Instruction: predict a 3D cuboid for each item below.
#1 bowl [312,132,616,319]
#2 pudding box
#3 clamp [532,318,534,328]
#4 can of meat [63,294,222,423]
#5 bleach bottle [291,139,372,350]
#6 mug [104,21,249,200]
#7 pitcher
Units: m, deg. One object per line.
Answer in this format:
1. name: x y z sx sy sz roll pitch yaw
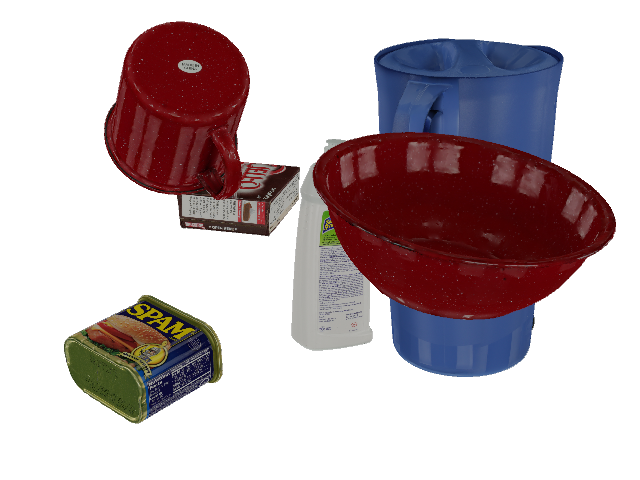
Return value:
1. bowl: 0.072 -0.003 0.577 0.162 0.055 0.162 6 27 -3
2. pudding box: -0.075 -0.042 1.008 0.090 0.039 0.113 5 23 12
3. clamp: 0.144 0.025 0.999 0.039 0.171 0.120 -11 11 42
4. can of meat: -0.145 0.095 0.866 0.102 0.057 0.083 22 35 36
5. bleach bottle: 0.020 0.003 1.288 0.102 0.251 0.068 -6 19 -30
6. mug: -0.087 -0.080 0.703 0.093 0.117 0.082 -23 -19 -26
7. pitcher: 0.102 -0.022 0.791 0.149 0.243 0.145 -8 22 -15
